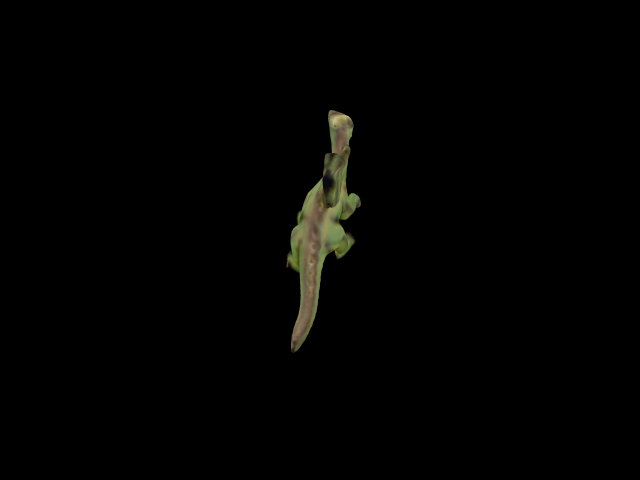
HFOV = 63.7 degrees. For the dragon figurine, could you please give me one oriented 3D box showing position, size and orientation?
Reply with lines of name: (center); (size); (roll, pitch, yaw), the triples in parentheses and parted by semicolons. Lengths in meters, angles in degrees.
dragon figurine: (0.003, -0.043, 0.850); (0.122, 0.419, 0.237); (7, -31, 4)
